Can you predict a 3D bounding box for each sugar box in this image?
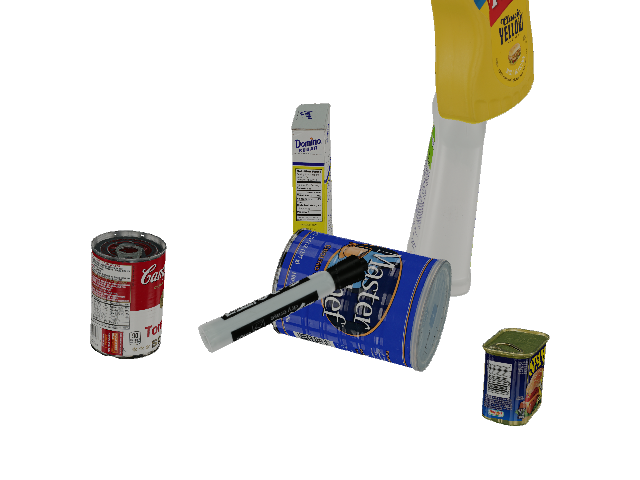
[{"bbox_3d":[-0.010,-0.064,1.252,0.048,0.176,0.093,-1,25,4],"label":"sugar box"}]

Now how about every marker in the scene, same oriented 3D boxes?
[{"bbox_3d":[-0.022,0.039,0.696,0.121,0.020,0.020,-24,8,-19],"label":"marker"}]

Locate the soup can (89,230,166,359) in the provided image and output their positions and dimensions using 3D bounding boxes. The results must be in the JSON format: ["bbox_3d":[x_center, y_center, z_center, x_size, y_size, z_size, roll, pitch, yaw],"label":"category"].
[{"bbox_3d":[-0.179,0.050,0.988,0.068,0.102,0.068,5,21,-2],"label":"soup can"}]

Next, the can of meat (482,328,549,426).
[{"bbox_3d":[0.217,0.152,1.195,0.058,0.084,0.102,7,12,25],"label":"can of meat"}]

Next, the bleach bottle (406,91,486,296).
[{"bbox_3d":[0.135,-0.073,1.096,0.068,0.251,0.102,4,30,-3],"label":"bleach bottle"}]

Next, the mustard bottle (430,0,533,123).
[{"bbox_3d":[0.116,-0.188,0.771,0.058,0.191,0.096,18,40,37],"label":"mustard bottle"}]

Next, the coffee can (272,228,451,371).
[{"bbox_3d":[0.038,0.053,0.977,0.140,0.103,0.102,13,4,19],"label":"coffee can"}]
